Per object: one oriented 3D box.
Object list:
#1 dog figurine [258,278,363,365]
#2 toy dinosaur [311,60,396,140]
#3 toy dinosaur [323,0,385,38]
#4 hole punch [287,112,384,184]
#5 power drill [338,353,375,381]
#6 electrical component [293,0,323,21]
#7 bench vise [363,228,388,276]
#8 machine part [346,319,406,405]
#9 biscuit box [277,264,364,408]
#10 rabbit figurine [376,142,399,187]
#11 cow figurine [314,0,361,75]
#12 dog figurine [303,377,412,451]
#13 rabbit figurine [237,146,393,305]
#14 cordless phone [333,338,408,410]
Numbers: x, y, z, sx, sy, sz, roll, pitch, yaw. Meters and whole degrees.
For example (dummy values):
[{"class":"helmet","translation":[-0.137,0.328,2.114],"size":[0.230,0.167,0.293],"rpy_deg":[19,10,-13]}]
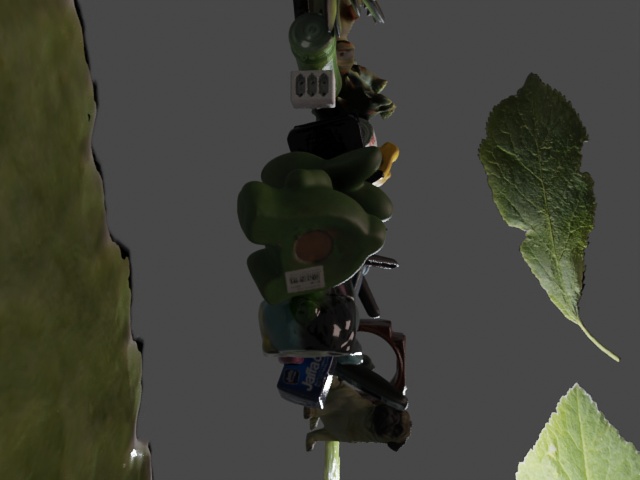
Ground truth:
[{"class":"dog figurine","translation":[-0.011,0.035,0.637],"size":[0.191,0.109,0.219],"rpy_deg":[67,19,-69]},{"class":"toy dinosaur","translation":[0.050,-0.332,1.162],"size":[0.192,0.131,0.405],"rpy_deg":[30,26,-33]},{"class":"toy dinosaur","translation":[0.026,-0.386,0.733],"size":[0.471,0.105,0.198],"rpy_deg":[-45,123,-66]},{"class":"hole punch","translation":[0.017,-0.131,0.818],"size":[0.092,0.142,0.115],"rpy_deg":[-88,164,-67]},{"class":"power drill","translation":[0.031,0.156,1.017],"size":[0.207,0.086,0.232],"rpy_deg":[64,-2,4]},{"class":"electrical component","translation":[-0.017,-0.384,0.876],"size":[0.078,0.045,0.102],"rpy_deg":[-85,173,-54]},{"class":"bench vise","translation":[0.068,0.015,1.252],"size":[0.241,0.129,0.223],"rpy_deg":[-59,161,-45]},{"class":"machine part","translation":[0.104,0.293,1.287],"size":[0.087,0.201,0.201],"rpy_deg":[-28,118,-81]},{"class":"biscuit box","translation":[0.004,0.120,0.727],"size":[0.062,0.059,0.202],"rpy_deg":[86,21,-61]},{"class":"rabbit figurine","translation":[0.106,-0.144,1.270],"size":[0.173,0.122,0.162],"rpy_deg":[129,-31,-72]},{"class":"cow figurine","translation":[0.016,-0.393,0.976],"size":[0.127,0.085,0.195],"rpy_deg":[152,-73,-67]},{"class":"dog figurine","translation":[0.071,0.314,1.008],"size":[0.172,0.191,0.121],"rpy_deg":[-85,172,-57]},{"class":"rabbit figurine","translation":[-0.009,-0.044,0.540],"size":[0.170,0.159,0.121],"rpy_deg":[-108,-179,-52]},{"class":"cordless phone","translation":[0.050,0.199,0.801],"size":[0.089,0.184,0.146],"rpy_deg":[-54,160,-20]}]
